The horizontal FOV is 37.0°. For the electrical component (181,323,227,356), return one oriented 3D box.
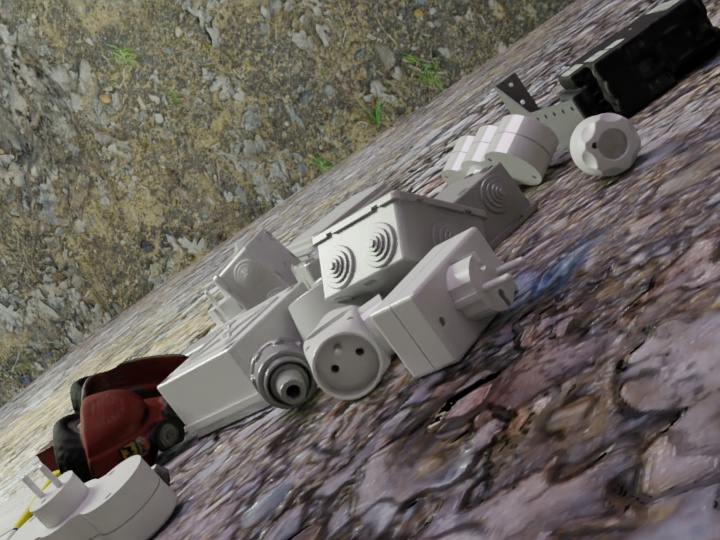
[{"bbox_3d":[-0.120,0.074,1.012,0.083,0.047,0.075,-30,10,36],"label":"electrical component"}]

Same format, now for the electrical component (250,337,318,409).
[{"bbox_3d":[-0.049,0.075,0.733,0.048,0.048,0.062,-36,14,-3],"label":"electrical component"}]

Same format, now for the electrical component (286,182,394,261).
[{"bbox_3d":[-0.013,-0.036,1.163,0.109,0.056,0.109,-39,9,-20],"label":"electrical component"}]

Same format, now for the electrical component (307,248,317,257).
[{"bbox_3d":[-0.002,-0.019,1.048,0.100,0.048,0.100,-36,8,-4],"label":"electrical component"}]

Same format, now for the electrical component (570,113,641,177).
[{"bbox_3d":[0.169,-0.087,0.757,0.043,0.043,0.062,-36,7,-1],"label":"electrical component"}]

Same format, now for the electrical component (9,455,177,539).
[{"bbox_3d":[-0.194,0.159,0.717,0.138,0.073,0.052,-32,16,28],"label":"electrical component"}]

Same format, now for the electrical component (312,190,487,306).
[{"bbox_3d":[0.030,-0.008,0.727,0.100,0.048,0.100,10,-27,-41],"label":"electrical component"}]

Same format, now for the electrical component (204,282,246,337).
[{"bbox_3d":[-0.129,0.047,1.098,0.047,0.076,0.065,-28,11,42],"label":"electrical component"}]

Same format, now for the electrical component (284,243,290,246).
[{"bbox_3d":[-0.096,0.007,1.262,0.078,0.058,0.057,-32,6,25],"label":"electrical component"}]

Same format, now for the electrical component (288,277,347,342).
[{"bbox_3d":[-0.004,0.029,0.819,0.099,0.064,0.099,-31,-5,-3],"label":"electrical component"}]

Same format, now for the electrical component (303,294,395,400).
[{"bbox_3d":[0.007,0.042,0.688,0.079,0.043,0.077,-35,8,5],"label":"electrical component"}]

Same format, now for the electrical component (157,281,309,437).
[{"bbox_3d":[-0.090,0.072,0.868,0.109,0.056,0.109,-29,11,42],"label":"electrical component"}]

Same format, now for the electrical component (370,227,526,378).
[{"bbox_3d":[0.062,0.012,0.616,0.076,0.047,0.083,-28,11,43],"label":"electrical component"}]

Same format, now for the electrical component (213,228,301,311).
[{"bbox_3d":[-0.089,0.010,1.072,0.048,0.100,0.099,-47,5,17],"label":"electrical component"}]

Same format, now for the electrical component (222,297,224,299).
[{"bbox_3d":[-0.109,0.035,1.174,0.089,0.050,0.055,-34,8,11],"label":"electrical component"}]

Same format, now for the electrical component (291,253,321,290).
[{"bbox_3d":[0.000,0.000,0.916,0.096,0.061,0.062,-29,5,-14],"label":"electrical component"}]

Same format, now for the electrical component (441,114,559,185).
[{"bbox_3d":[0.112,-0.082,0.932,0.073,0.052,0.138,-63,16,-14],"label":"electrical component"}]

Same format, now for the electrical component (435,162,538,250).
[{"bbox_3d":[0.075,-0.034,0.831,0.100,0.048,0.100,-41,9,-25],"label":"electrical component"}]
